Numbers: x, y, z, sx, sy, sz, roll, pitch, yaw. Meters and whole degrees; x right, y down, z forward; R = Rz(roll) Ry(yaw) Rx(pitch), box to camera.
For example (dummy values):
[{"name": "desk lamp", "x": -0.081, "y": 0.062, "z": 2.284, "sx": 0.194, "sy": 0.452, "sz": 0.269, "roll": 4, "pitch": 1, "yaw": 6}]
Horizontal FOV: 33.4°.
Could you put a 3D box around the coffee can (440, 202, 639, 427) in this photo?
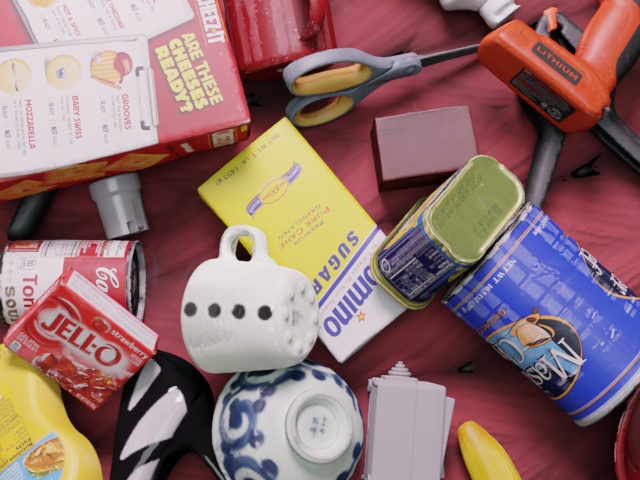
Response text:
[{"name": "coffee can", "x": 0.176, "y": 0.055, "z": 0.801, "sx": 0.140, "sy": 0.103, "sz": 0.103, "roll": 42, "pitch": 87, "yaw": 5}]

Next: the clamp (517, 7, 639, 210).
[{"name": "clamp", "x": 0.193, "y": -0.096, "z": 0.848, "sx": 0.120, "sy": 0.039, "sz": 0.171, "roll": -21, "pitch": 80, "yaw": -6}]

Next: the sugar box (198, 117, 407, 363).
[{"name": "sugar box", "x": -0.005, "y": 0.001, "z": 0.838, "sx": 0.093, "sy": 0.048, "sz": 0.176, "roll": -40, "pitch": 84, "yaw": -3}]

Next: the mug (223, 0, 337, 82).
[{"name": "mug", "x": -0.026, "y": -0.173, "z": 0.824, "sx": 0.093, "sy": 0.117, "sz": 0.081, "roll": -10, "pitch": 89, "yaw": -29}]

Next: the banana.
[{"name": "banana", "x": 0.135, "y": 0.240, "z": 0.817, "sx": 0.069, "sy": 0.037, "sz": 0.198, "roll": 4, "pitch": 85, "yaw": 0}]

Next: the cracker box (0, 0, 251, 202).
[{"name": "cracker box", "x": -0.175, "y": -0.132, "z": 0.805, "sx": 0.213, "sy": 0.072, "sz": 0.164, "roll": -15, "pitch": 84, "yaw": -6}]

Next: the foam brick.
[{"name": "foam brick", "x": 0.082, "y": -0.072, "z": 0.841, "sx": 0.078, "sy": 0.051, "sz": 0.053, "roll": -7, "pitch": 83, "yaw": 0}]

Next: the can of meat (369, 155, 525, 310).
[{"name": "can of meat", "x": 0.095, "y": -0.008, "z": 0.792, "sx": 0.057, "sy": 0.084, "sz": 0.102, "roll": 43, "pitch": 55, "yaw": -1}]

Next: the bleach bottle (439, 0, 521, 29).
[{"name": "bleach bottle", "x": 0.065, "y": -0.269, "z": 0.855, "sx": 0.102, "sy": 0.068, "sz": 0.251, "roll": -38, "pitch": 87, "yaw": -2}]

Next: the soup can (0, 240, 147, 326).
[{"name": "soup can", "x": -0.191, "y": 0.034, "z": 0.827, "sx": 0.102, "sy": 0.068, "sz": 0.068, "roll": 0, "pitch": 85, "yaw": 1}]

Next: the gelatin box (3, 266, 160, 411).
[{"name": "gelatin box", "x": -0.176, "y": 0.074, "z": 0.790, "sx": 0.089, "sy": 0.030, "sz": 0.073, "roll": 41, "pitch": 111, "yaw": -17}]

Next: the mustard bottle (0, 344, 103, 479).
[{"name": "mustard bottle", "x": -0.210, "y": 0.170, "z": 0.779, "sx": 0.096, "sy": 0.058, "sz": 0.192, "roll": -41, "pitch": 57, "yaw": 6}]

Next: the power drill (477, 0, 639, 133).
[{"name": "power drill", "x": 0.205, "y": -0.191, "z": 0.815, "sx": 0.184, "sy": 0.057, "sz": 0.187, "roll": 40, "pitch": 78, "yaw": 2}]

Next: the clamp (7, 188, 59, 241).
[{"name": "clamp", "x": -0.208, "y": -0.122, "z": 0.857, "sx": 0.210, "sy": 0.036, "sz": 0.164, "roll": -37, "pitch": 86, "yaw": -4}]

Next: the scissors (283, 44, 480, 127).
[{"name": "scissors", "x": 0.056, "y": -0.128, "z": 0.856, "sx": 0.201, "sy": 0.096, "sz": 0.016, "roll": -8, "pitch": 64, "yaw": -29}]

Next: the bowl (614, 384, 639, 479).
[{"name": "bowl", "x": 0.285, "y": 0.148, "z": 0.803, "sx": 0.162, "sy": 0.055, "sz": 0.162, "roll": -1, "pitch": 96, "yaw": -11}]
